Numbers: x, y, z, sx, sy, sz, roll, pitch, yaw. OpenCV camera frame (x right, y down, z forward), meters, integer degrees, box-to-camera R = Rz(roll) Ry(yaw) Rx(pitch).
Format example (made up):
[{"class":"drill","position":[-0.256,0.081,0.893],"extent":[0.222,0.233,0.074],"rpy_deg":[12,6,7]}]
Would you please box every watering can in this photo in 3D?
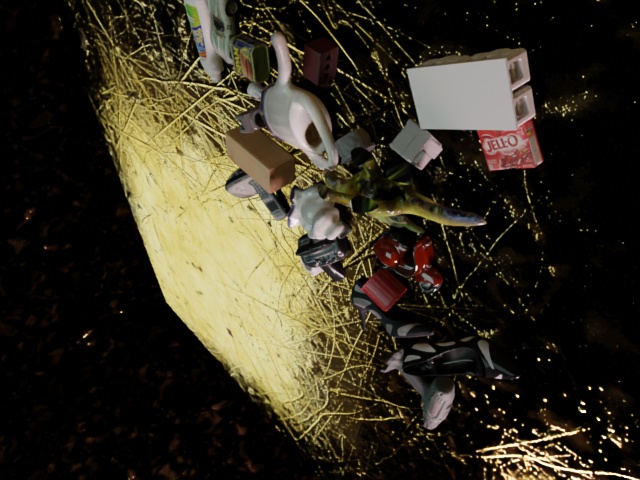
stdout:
[{"class":"watering can","position":[-0.061,-0.303,1.141],"extent":[0.105,0.341,0.227],"rpy_deg":[-37,36,-15]}]

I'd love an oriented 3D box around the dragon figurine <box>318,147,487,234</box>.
[{"class":"dragon figurine","position":[0.151,-0.072,1.035],"extent":[0.414,0.122,0.240],"rpy_deg":[27,-1,30]}]

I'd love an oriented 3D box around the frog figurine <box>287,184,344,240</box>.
[{"class":"frog figurine","position":[0.004,-0.066,1.316],"extent":[0.160,0.137,0.122],"rpy_deg":[22,4,28]}]
